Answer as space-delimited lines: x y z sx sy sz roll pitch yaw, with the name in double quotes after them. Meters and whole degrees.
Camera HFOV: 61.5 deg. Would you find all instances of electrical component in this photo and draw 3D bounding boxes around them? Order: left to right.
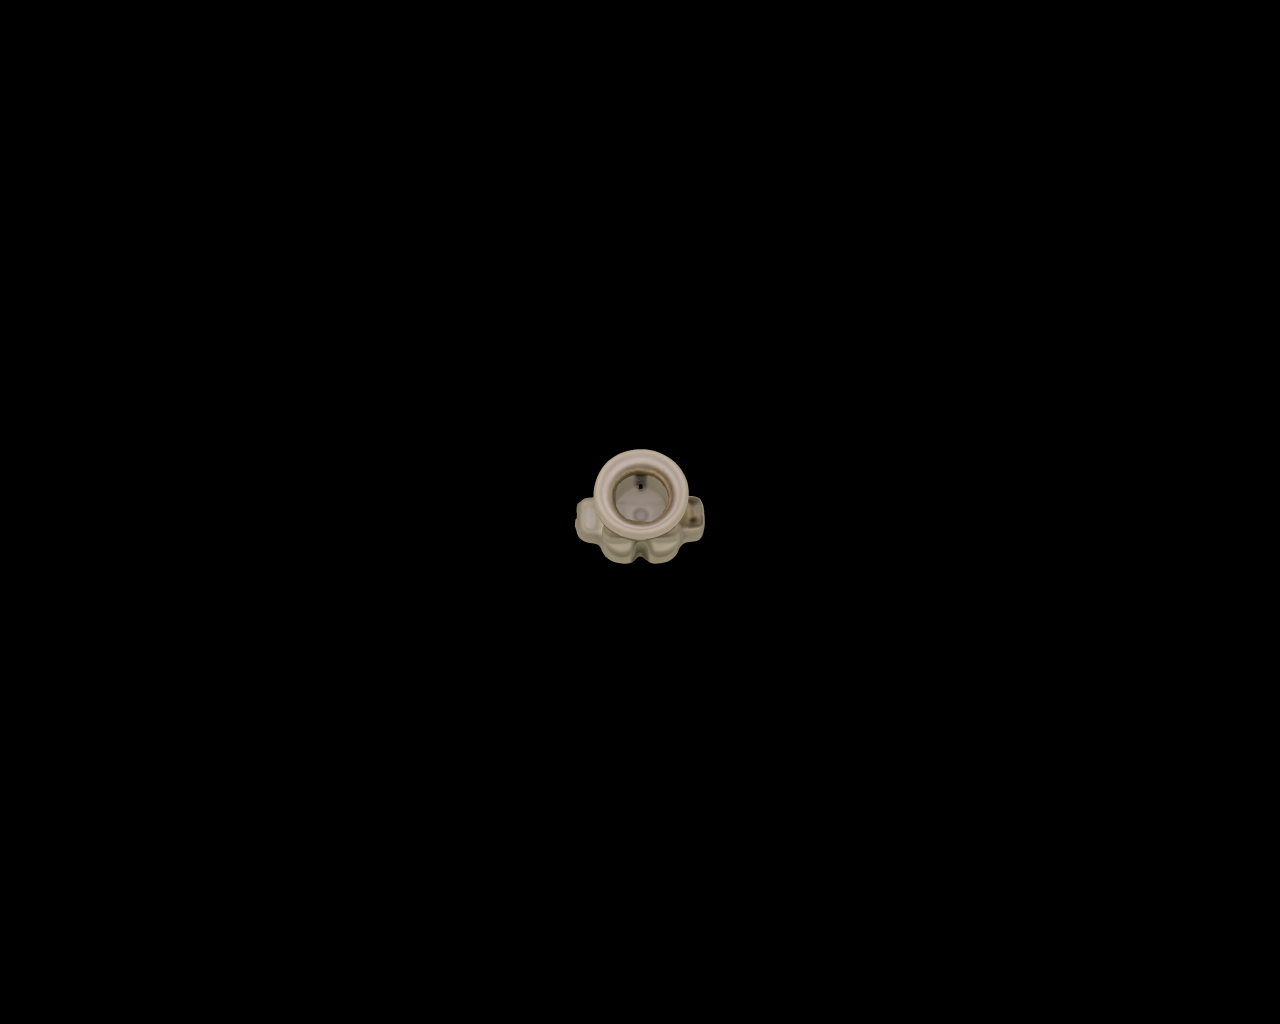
0.001 -0.003 0.650 0.078 0.058 0.057 0 -21 0 "electrical component"
